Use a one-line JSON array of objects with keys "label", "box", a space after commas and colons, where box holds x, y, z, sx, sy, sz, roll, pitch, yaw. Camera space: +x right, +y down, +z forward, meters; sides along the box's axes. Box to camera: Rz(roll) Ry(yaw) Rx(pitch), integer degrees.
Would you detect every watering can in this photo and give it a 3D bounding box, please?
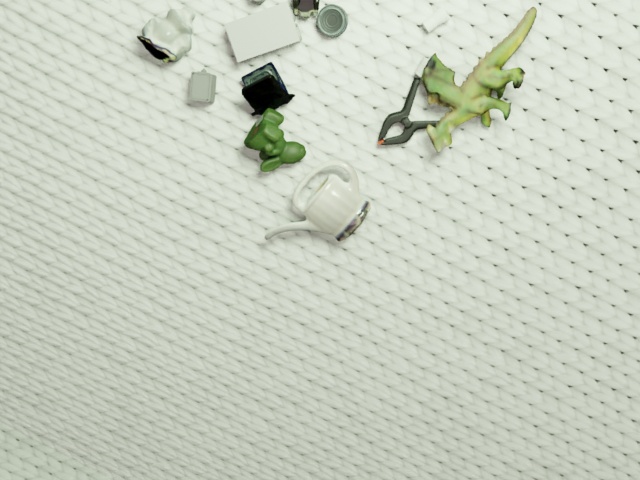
[{"label": "watering can", "box": [0.005, -0.078, 1.558, 0.223, 0.105, 0.343, 38, 108, -7]}]

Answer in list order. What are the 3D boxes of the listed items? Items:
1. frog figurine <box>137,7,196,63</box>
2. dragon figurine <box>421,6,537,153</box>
[{"label": "frog figurine", "box": [-0.423, -0.590, 1.461, 0.138, 0.121, 0.161, 25, 75, 7]}, {"label": "dragon figurine", "box": [0.394, -0.426, 1.368, 0.243, 0.124, 0.404, 12, 110, -3]}]
